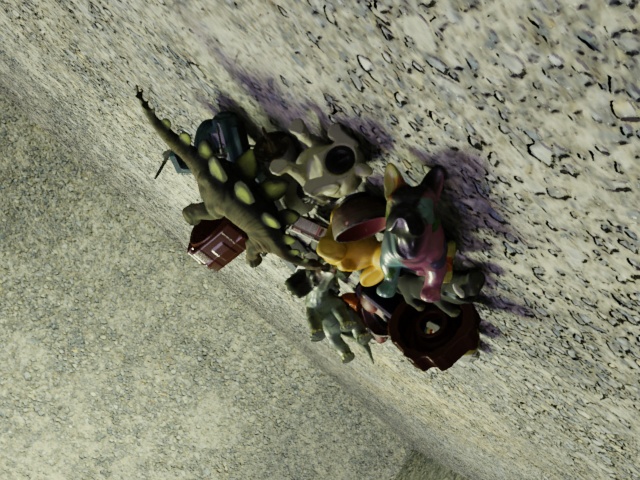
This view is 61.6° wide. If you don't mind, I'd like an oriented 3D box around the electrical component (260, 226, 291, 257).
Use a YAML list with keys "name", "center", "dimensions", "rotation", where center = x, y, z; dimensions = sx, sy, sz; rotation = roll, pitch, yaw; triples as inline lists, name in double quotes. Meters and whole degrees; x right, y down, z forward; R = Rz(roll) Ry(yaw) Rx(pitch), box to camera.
- name: "electrical component"
  center: [-0.123, -0.022, 1.349]
  dimensions: [0.058, 0.115, 0.134]
  rotation: [40, 161, 1]

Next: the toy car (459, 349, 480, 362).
- name: "toy car"
  center: [0.279, 0.221, 1.253]
  dimensions: [0.202, 0.056, 0.073]
  rotation: [32, 161, 22]

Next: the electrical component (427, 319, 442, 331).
- name: "electrical component"
  center: [0.258, 0.155, 1.107]
  dimensions: [0.119, 0.075, 0.047]
  rotation: [16, 152, 43]

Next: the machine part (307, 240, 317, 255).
- name: "machine part"
  center: [-0.003, -0.004, 1.286]
  dimensions: [0.084, 0.039, 0.138]
  rotation: [26, 158, 10]

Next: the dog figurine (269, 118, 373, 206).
- name: "dog figurine"
  center: [0.026, -0.104, 0.911]
  dimensions: [0.173, 0.121, 0.190]
  rotation: [33, 176, 26]

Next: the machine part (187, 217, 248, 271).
- name: "machine part"
  center: [-0.225, -0.041, 1.302]
  dimensions: [0.201, 0.201, 0.087]
  rotation: [-36, 119, 26]

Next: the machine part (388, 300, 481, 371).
- name: "machine part"
  center: [0.221, 0.168, 1.041]
  dimensions: [0.180, 0.179, 0.056]
  rotation: [18, 156, 48]

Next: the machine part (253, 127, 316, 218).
- name: "machine part"
  center: [-0.063, -0.125, 1.035]
  dimensions: [0.079, 0.079, 0.243]
  rotation: [26, 159, 34]

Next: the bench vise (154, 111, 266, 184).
- name: "bench vise"
  center: [-0.218, -0.157, 1.120]
  dimensions: [0.241, 0.129, 0.223]
  rotation: [3, 135, 23]

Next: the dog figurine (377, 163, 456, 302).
- name: "dog figurine"
  center: [0.152, -0.022, 0.832]
  dimensions: [0.109, 0.191, 0.219]
  rotation: [10, 121, 24]

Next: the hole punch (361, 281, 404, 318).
- name: "hole punch"
  center: [0.161, 0.101, 1.169]
  dimensions: [0.142, 0.092, 0.116]
  rotation: [35, -163, 2]

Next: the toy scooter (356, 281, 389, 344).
- name: "toy scooter"
  center: [0.150, 0.176, 1.275]
  dimensions: [0.135, 0.075, 0.183]
  rotation: [30, 135, 62]

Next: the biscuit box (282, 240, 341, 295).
- name: "biscuit box"
  center: [-0.032, 0.087, 1.475]
  dimensions: [0.202, 0.059, 0.063]
  rotation: [51, 161, -3]

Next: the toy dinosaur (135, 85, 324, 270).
- name: "toy dinosaur"
  center: [-0.165, -0.089, 0.998]
  dimensions: [0.471, 0.105, 0.198]
  rotation: [38, 141, -15]

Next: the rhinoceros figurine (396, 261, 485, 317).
- name: "rhinoceros figurine"
  center: [0.221, 0.080, 0.982]
  dimensions: [0.112, 0.073, 0.190]
  rotation: [47, 153, -23]

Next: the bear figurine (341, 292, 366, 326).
- name: "bear figurine"
  center: [0.111, 0.201, 1.433]
  dimensions: [0.120, 0.132, 0.196]
  rotation: [19, 174, -21]

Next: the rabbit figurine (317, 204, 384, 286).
- name: "rabbit figurine"
  center: [0.094, 0.028, 1.052]
  dimensions: [0.173, 0.122, 0.162]
  rotation: [11, 147, 18]

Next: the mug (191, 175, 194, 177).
- name: "mug"
  center: [-0.274, -0.173, 1.330]
  dimensions: [0.107, 0.081, 0.109]
  rotation: [34, 159, -17]

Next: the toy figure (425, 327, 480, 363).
- name: "toy figure"
  center: [0.257, 0.202, 1.171]
  dimensions: [0.180, 0.089, 0.082]
  rotation: [2, 113, 43]

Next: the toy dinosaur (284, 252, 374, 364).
- name: "toy dinosaur"
  center: [0.030, 0.176, 1.310]
  dimensions: [0.404, 0.131, 0.192]
  rotation: [60, -174, -54]
